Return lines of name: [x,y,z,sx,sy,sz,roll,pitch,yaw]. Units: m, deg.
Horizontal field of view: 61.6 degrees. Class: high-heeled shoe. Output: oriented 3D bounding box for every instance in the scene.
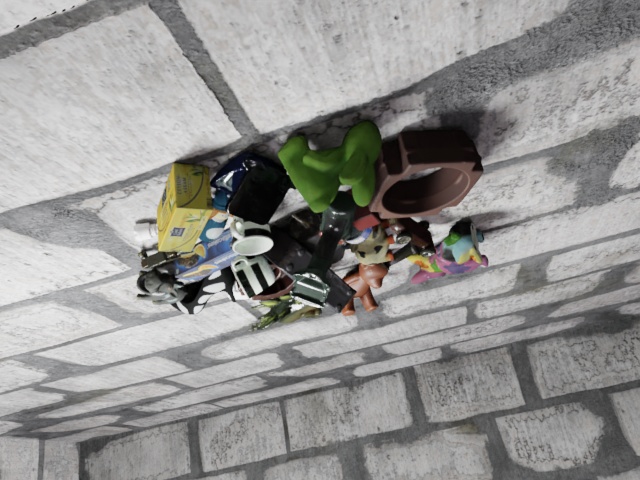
high-heeled shoe: [-0.322,0.113,1.380,0.249,0.086,0.145,-5,128,21]

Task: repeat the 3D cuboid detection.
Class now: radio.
radio: [-0.027,0.069,1.215,0.229,0.131,0.073,39,86,-32]

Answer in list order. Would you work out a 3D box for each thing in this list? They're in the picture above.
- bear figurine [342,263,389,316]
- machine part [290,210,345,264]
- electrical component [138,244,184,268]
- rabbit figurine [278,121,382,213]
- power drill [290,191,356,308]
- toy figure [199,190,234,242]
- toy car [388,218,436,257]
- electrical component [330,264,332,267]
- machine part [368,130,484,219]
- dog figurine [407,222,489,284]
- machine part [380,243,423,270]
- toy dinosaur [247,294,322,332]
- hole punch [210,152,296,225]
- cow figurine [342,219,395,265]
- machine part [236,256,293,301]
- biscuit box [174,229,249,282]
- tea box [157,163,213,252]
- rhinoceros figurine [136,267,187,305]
bear figurine: [0.136,0.121,1.499,0.120,0.132,0.196,-6,161,-31]
machine part: [-0.003,-0.004,1.236,0.079,0.079,0.243,-18,154,14]
electrical component: [-0.358,0.030,1.210,0.102,0.045,0.078,-22,-179,27]
rabbit figurine: [0.034,-0.136,0.924,0.170,0.159,0.121,-35,139,13]
power drill: [0.014,0.026,1.051,0.086,0.207,0.231,25,149,7]
toy figure: [-0.208,-0.050,1.087,0.064,0.058,0.154,-42,177,-42]
toy car: [0.221,-0.017,1.286,0.053,0.089,0.202,-25,153,26]
electrical component: [0.004,0.046,1.357,0.094,0.063,0.021,1,152,-25]
machine part: [0.197,-0.127,1.053,0.201,0.087,0.201,-4,155,-13]
dog figurine: [0.329,0.044,1.440,0.219,0.108,0.191,-21,154,26]
machine part: [0.219,0.030,1.402,0.139,0.039,0.084,-32,145,0]
toy dinosaur: [-0.090,0.187,1.517,0.198,0.105,0.471,-14,163,-26]
hole punch: [-0.126,-0.104,0.992,0.142,0.092,0.115,23,108,-46]
cow figurine: [0.112,0.001,1.292,0.127,0.085,0.194,-18,155,0]
machine part: [-0.126,0.072,1.312,0.179,0.056,0.179,-12,134,-13]
biscuit box: [-0.244,0.033,1.236,0.203,0.059,0.062,-24,151,25]
tea box: [-0.257,-0.056,1.004,0.068,0.098,0.169,2,150,-26]
rhinoceros figurine: [-0.379,0.114,1.289,0.112,0.073,0.190,6,165,7]
